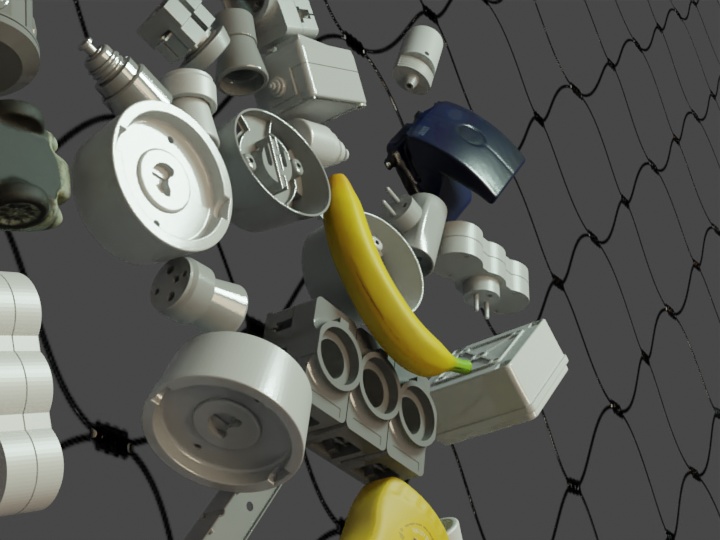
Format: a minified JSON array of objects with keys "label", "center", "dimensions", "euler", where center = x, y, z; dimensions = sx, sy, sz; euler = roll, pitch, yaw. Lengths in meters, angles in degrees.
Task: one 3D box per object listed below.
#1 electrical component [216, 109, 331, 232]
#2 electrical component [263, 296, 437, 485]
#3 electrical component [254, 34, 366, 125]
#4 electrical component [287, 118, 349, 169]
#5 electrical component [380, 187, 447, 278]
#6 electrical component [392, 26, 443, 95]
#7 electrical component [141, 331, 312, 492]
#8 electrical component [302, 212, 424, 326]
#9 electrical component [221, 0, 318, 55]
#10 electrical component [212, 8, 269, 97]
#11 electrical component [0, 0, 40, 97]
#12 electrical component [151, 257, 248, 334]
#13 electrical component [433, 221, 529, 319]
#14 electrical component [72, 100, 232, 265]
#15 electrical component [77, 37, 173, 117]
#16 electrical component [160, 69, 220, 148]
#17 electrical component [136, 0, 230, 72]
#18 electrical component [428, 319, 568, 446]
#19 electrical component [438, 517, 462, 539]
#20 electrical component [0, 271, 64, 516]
[{"label":"electrical component","center":[-0.074,-0.079,0.849],"dimensions":[0.099,0.064,0.099],"euler":[30,50,-43]},{"label":"electrical component","center":[-0.008,0.098,0.851],"dimensions":[0.150,0.062,0.089],"euler":[40,44,-37]},{"label":"electrical component","center":[-0.050,-0.163,0.930],"dimensions":[0.096,0.062,0.061],"euler":[-4,77,-55]},{"label":"electrical component","center":[-0.038,-0.107,0.937],"dimensions":[0.078,0.040,0.040],"euler":[8,66,-53]},{"label":"electrical component","center":[0.046,-0.045,1.020],"dimensions":[0.079,0.043,0.077],"euler":[48,39,-29]},{"label":"electrical component","center":[0.059,-0.216,1.130],"dimensions":[0.043,0.043,0.081],"euler":[48,39,-29]},{"label":"electrical component","center":[-0.083,0.089,0.713],"dimensions":[0.108,0.108,0.060],"euler":[51,31,-25]},{"label":"electrical component","center":[0.000,0.000,0.912],"dimensions":[0.099,0.064,0.099],"euler":[30,50,-44]},{"label":"electrical component","center":[-0.083,-0.237,0.933],"dimensions":[0.056,0.050,0.089],"euler":[-15,85,-57]},{"label":"electrical component","center":[-0.102,-0.182,0.888],"dimensions":[0.044,0.044,0.065],"euler":[19,54,-49]},{"label":"electrical component","center":[-0.234,-0.143,0.645],"dimensions":[0.080,0.080,0.051],"euler":[23,49,-48]},{"label":"electrical component","center":[-0.113,0.020,0.759],"dimensions":[0.055,0.045,0.045],"euler":[33,48,-41]},{"label":"electrical component","center":[0.123,0.014,1.089],"dimensions":[0.138,0.052,0.073],"euler":[35,47,-41]},{"label":"electrical component","center":[-0.147,-0.055,0.737],"dimensions":[0.108,0.060,0.108],"euler":[30,50,-44]},{"label":"electrical component","center":[-0.169,-0.133,0.766],"dimensions":[0.078,0.040,0.040],"euler":[48,39,-29]},{"label":"electrical component","center":[-0.129,-0.117,0.809],"dimensions":[0.045,0.045,0.055],"euler":[21,56,-49]},{"label":"electrical component","center":[-0.135,-0.185,0.838],"dimensions":[0.055,0.048,0.066],"euler":[45,40,-20]},{"label":"electrical component","center":[0.122,0.103,0.991],"dimensions":[0.056,0.109,0.109],"euler":[61,34,-7]},{"label":"electrical component","center":[0.073,0.243,0.903],"dimensions":[0.045,0.045,0.055],"euler":[-32,100,-56]},{"label":"electrical component","center":[-0.213,0.066,0.587],"dimensions":[0.074,0.052,0.138],"euler":[6,68,-54]}]
